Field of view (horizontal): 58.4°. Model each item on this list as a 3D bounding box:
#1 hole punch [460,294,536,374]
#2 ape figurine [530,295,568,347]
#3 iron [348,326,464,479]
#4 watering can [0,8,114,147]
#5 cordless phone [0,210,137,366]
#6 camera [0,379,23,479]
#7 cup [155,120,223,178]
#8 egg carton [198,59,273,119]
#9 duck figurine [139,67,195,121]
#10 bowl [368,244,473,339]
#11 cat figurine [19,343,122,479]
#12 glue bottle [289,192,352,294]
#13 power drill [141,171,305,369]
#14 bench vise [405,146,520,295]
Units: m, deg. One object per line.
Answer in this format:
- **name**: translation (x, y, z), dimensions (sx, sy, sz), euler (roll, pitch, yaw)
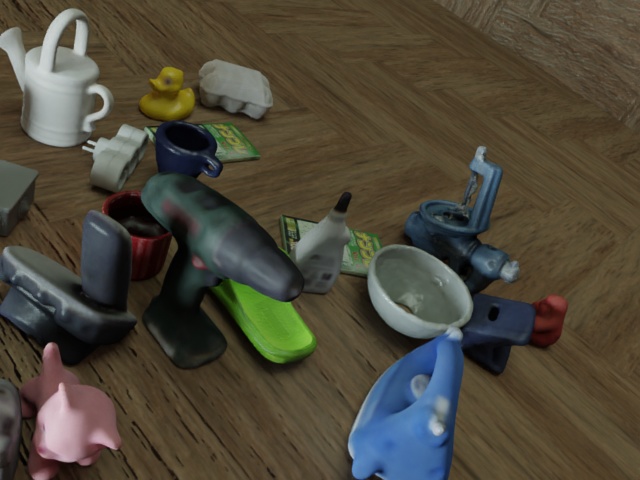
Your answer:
- **hole punch**: translation (0.259, 0.128, 0.861), dimensions (0.101, 0.091, 0.109), euler (32, 36, 8)
- **ape figurine**: translation (0.367, 0.125, 0.932), dimensions (0.078, 0.092, 0.076), euler (-20, 56, -45)
- **iron**: translation (0.129, 0.177, 0.677), dimensions (0.118, 0.141, 0.259), euler (29, 36, 3)
- **watering can**: translation (-0.384, -0.246, 0.836), dimensions (0.173, 0.194, 0.101), euler (13, 38, -17)
- **cordless phone**: translation (-0.254, 0.024, 0.591), dimensions (0.147, 0.185, 0.094), euler (30, 36, 5)
- **camera**: translation (-0.326, 0.130, 0.487), dimensions (0.143, 0.100, 0.136), euler (10, 39, -21)
- **cup**: translation (-0.200, -0.112, 0.869), dimensions (0.117, 0.095, 0.092), euler (37, 37, 14)
- **egg carton**: translation (-0.169, -0.301, 1.144), dimensions (0.151, 0.069, 0.107), euler (9, 39, -23)
- **duck figurine**: translation (-0.268, -0.269, 1.028), dimensions (0.077, 0.086, 0.105), euler (44, 39, 23)
- **bowl**: translation (0.136, 0.088, 0.848), dimensions (0.168, 0.074, 0.167), euler (17, 37, -13)
- **cat figurine**: translation (-0.225, 0.151, 0.510), dimensions (0.067, 0.117, 0.127), euler (-8, 48, -38)
- **glue bottle**: translation (0.007, 0.003, 0.790), dimensions (0.078, 0.173, 0.037), euler (10, 39, -21)
- **power drill**: translation (-0.124, 0.041, 0.631), dimensions (0.229, 0.208, 0.076), euler (44, 40, 23)
- **bench vise**: translation (0.263, -0.032, 0.951), dimensions (0.207, 0.219, 0.122), euler (36, 37, 13)
